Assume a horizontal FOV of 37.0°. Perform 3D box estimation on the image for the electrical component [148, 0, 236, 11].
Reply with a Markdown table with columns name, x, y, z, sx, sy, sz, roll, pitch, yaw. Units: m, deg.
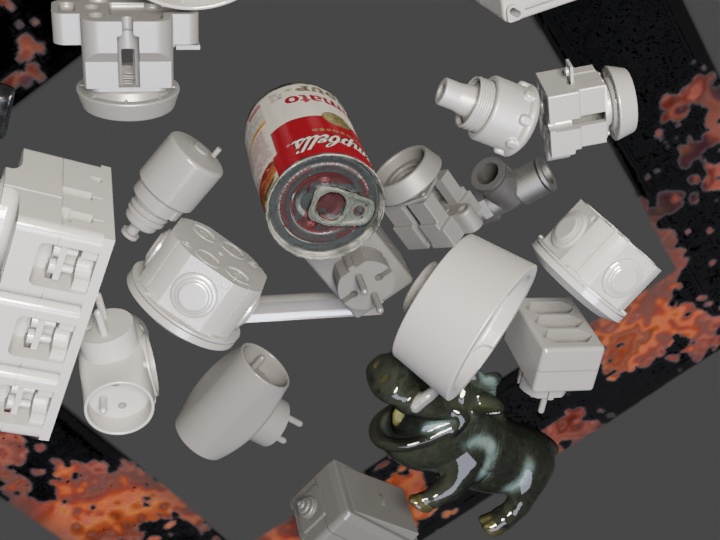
| name | x | y | z | sx | sy | sz | roll | pitch | yaw |
| --- | --- | --- | --- | --- | --- | --- | --- | --- | --- |
| electrical component | -0.088 | -0.186 | 0.562 | 0.099 | 0.064 | 0.099 | -7 | 124 | -10 |

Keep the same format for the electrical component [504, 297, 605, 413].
| name | x | y | z | sx | sy | sz | roll | pitch | yaw |
| --- | --- | --- | --- | --- | --- | --- | --- | --- | --- |
| electrical component | 0.137 | 0.069 | 0.790 | 0.047 | 0.065 | 0.076 | 0 | 123 | -14 |

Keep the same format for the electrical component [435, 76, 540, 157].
| name | x | y | z | sx | sy | sz | roll | pitch | yaw |
| --- | --- | --- | --- | --- | --- | --- | --- | --- | --- |
| electrical component | 0.078 | -0.102 | 0.675 | 0.062 | 0.048 | 0.048 | 18 | 117 | -17 |

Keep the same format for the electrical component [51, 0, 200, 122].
| name | x | y | z | sx | sy | sz | roll | pitch | yaw |
| --- | --- | --- | --- | --- | --- | --- | --- | --- | --- |
| electrical component | -0.130 | -0.119 | 0.601 | 0.078 | 0.058 | 0.057 | -3 | 120 | -13 |

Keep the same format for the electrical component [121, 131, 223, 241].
| name | x | y | z | sx | sy | sz | roll | pitch | yaw |
| --- | --- | --- | --- | --- | --- | --- | --- | --- | --- |
| electrical component | -0.119 | -0.049 | 0.660 | 0.040 | 0.040 | 0.078 | 33 | 110 | -30 |

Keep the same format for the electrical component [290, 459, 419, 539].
| name | x | y | z | sx | sy | sz | roll | pitch | yaw |
| --- | --- | --- | --- | --- | --- | --- | --- | --- | --- |
| electrical component | -0.006 | 0.193 | 0.837 | 0.096 | 0.061 | 0.061 | 34 | 109 | -30 |

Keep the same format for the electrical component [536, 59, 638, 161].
| name | x | y | z | sx | sy | sz | roll | pitch | yaw |
| --- | --- | --- | --- | --- | --- | --- | --- | --- | --- |
| electrical component | 0.145 | -0.104 | 0.690 | 0.055 | 0.048 | 0.066 | -10 | 125 | 1 |

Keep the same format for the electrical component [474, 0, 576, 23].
| name | x | y | z | sx | sy | sz | roll | pitch | yaw |
| --- | --- | --- | --- | --- | --- | --- | --- | --- | --- |
| electrical component | 0.109 | -0.192 | 0.617 | 0.096 | 0.061 | 0.061 | -21 | 126 | -10 |

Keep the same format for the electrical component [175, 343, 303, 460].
| name | x | y | z | sx | sy | sz | roll | pitch | yaw |
| --- | --- | --- | --- | --- | --- | --- | --- | --- | --- |
| electrical component | -0.077 | 0.101 | 0.769 | 0.079 | 0.043 | 0.077 | 33 | 110 | -30 |

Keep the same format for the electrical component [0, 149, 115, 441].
| name | x | y | z | sx | sy | sz | roll | pitch | yaw |
| --- | --- | --- | --- | --- | --- | --- | --- | --- | --- |
| electrical component | -0.200 | 0.014 | 0.650 | 0.062 | 0.089 | 0.150 | 13 | 119 | -22 |

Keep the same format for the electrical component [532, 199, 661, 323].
| name | x | y | z | sx | sy | sz | roll | pitch | yaw |
| --- | --- | --- | --- | --- | --- | --- | --- | --- | --- |
| electrical component | 0.162 | -0.006 | 0.739 | 0.080 | 0.080 | 0.051 | 34 | 104 | -31 |

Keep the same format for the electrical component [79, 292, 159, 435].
| name | x | y | z | sx | sy | sz | roll | pitch | yaw |
| --- | --- | --- | --- | --- | --- | --- | --- | --- | --- |
| electrical component | -0.160 | 0.052 | 0.693 | 0.044 | 0.077 | 0.079 | -12 | 125 | -7 |

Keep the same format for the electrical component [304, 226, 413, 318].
| name | x | y | z | sx | sy | sz | roll | pitch | yaw |
| --- | --- | --- | --- | --- | --- | --- | --- | --- | --- |
| electrical component | 0.000 | 0.000 | 0.701 | 0.047 | 0.076 | 0.065 | -34 | 124 | 8 |

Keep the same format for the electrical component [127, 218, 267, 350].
| name | x | y | z | sx | sy | sz | roll | pitch | yaw |
| --- | --- | --- | --- | --- | --- | --- | --- | --- | --- |
| electrical component | -0.102 | 0.009 | 0.680 | 0.080 | 0.080 | 0.051 | 29 | 106 | -29 |

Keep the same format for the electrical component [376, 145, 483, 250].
| name | x | y | z | sx | sy | sz | roll | pitch | yaw |
| --- | --- | --- | --- | --- | --- | --- | --- | --- | --- |
| electrical component | 0.040 | -0.046 | 0.694 | 0.055 | 0.066 | 0.048 | 52 | 58 | -27 |

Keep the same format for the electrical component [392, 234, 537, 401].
| name | x | y | z | sx | sy | sz | roll | pitch | yaw |
| --- | --- | --- | --- | --- | --- | --- | --- | --- | --- |
| electrical component | 0.064 | 0.026 | 0.724 | 0.060 | 0.108 | 0.108 | 33 | 117 | 15 |
